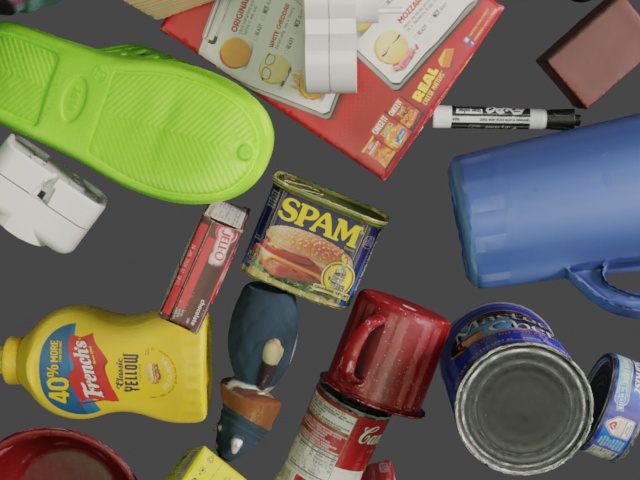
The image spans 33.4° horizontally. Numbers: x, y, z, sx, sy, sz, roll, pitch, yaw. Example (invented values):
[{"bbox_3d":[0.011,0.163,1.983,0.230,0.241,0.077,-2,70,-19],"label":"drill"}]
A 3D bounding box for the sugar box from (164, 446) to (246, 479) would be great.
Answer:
[{"bbox_3d":[-0.048,0.244,0.899,0.176,0.093,0.048,38,71,-6],"label":"sugar box"}]

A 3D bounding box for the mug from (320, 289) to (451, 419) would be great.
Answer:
[{"bbox_3d":[0.051,0.089,0.865,0.093,0.117,0.081,23,95,32],"label":"mug"}]

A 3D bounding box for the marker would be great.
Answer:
[{"bbox_3d":[0.153,-0.100,0.876,0.121,0.020,0.020,2,99,2],"label":"marker"}]

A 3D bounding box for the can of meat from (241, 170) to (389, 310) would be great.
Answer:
[{"bbox_3d":[-0.006,0.001,0.880,0.102,0.057,0.084,22,102,-1],"label":"can of meat"}]

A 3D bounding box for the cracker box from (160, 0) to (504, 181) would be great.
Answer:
[{"bbox_3d":[0.010,-0.174,0.844,0.213,0.072,0.164,34,97,-2],"label":"cracker box"}]

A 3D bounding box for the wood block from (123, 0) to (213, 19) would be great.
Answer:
[{"bbox_3d":[-0.119,-0.283,0.781,0.090,0.090,0.206,-13,78,22],"label":"wood block"}]

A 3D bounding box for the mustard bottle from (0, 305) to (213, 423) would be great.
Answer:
[{"bbox_3d":[-0.189,0.103,0.901,0.191,0.058,0.096,1,103,2],"label":"mustard bottle"}]

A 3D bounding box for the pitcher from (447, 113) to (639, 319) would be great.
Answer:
[{"bbox_3d":[0.228,-0.023,0.827,0.243,0.149,0.145,-10,110,7],"label":"pitcher"}]

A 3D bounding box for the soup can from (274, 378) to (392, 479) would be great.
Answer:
[{"bbox_3d":[0.009,0.176,0.900,0.068,0.068,0.102,24,99,-2],"label":"soup can"}]

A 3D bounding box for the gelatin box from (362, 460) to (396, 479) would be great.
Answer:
[{"bbox_3d":[0.057,0.242,0.906,0.030,0.073,0.089,-10,97,3],"label":"gelatin box"}]

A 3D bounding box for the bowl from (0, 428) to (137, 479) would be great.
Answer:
[{"bbox_3d":[-0.224,0.232,0.924,0.162,0.055,0.162,0,99,2],"label":"bowl"}]

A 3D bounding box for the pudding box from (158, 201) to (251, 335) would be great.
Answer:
[{"bbox_3d":[-0.091,0.016,0.856,0.039,0.113,0.090,25,99,-7],"label":"pudding box"}]

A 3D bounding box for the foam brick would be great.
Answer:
[{"bbox_3d":[0.220,-0.150,0.849,0.078,0.053,0.051,-42,95,8],"label":"foam brick"}]

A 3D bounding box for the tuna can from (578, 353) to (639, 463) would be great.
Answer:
[{"bbox_3d":[0.239,0.137,0.876,0.034,0.086,0.086,20,99,1],"label":"tuna can"}]

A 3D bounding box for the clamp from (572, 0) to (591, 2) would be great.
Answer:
[{"bbox_3d":[0.144,-0.280,0.826,0.210,0.036,0.164,14,90,8],"label":"clamp"}]

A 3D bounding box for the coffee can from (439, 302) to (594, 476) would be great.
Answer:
[{"bbox_3d":[0.151,0.113,0.848,0.103,0.140,0.103,0,99,2],"label":"coffee can"}]
